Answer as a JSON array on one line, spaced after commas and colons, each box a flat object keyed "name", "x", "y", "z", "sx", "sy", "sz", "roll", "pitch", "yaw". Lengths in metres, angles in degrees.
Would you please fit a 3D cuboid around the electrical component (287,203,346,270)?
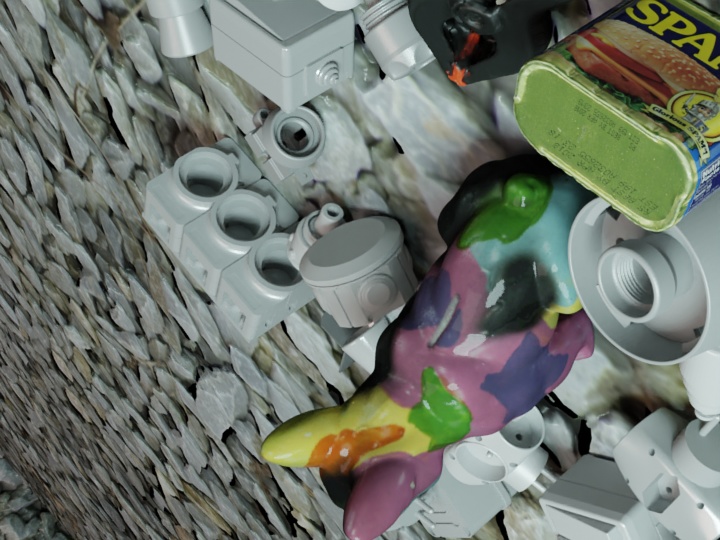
[{"name": "electrical component", "x": -0.029, "y": -0.027, "z": 0.845, "sx": 0.048, "sy": 0.048, "sz": 0.062, "roll": 47, "pitch": 145, "yaw": 16}]

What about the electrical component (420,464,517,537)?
[{"name": "electrical component", "x": 0.066, "y": 0.157, "z": 0.882, "sx": 0.113, "sy": 0.057, "sz": 0.078, "roll": 57, "pitch": 153, "yaw": -3}]

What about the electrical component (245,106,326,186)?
[{"name": "electrical component", "x": -0.054, "y": -0.096, "z": 0.806, "sx": 0.066, "sy": 0.048, "sz": 0.055, "roll": 58, "pitch": 160, "yaw": -4}]

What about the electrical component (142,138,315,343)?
[{"name": "electrical component", "x": -0.102, "y": -0.029, "z": 0.909, "sx": 0.150, "sy": 0.089, "sz": 0.061, "roll": 48, "pitch": 152, "yaw": 13}]

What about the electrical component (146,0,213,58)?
[{"name": "electrical component", "x": -0.139, "y": -0.198, "z": 0.828, "sx": 0.045, "sy": 0.045, "sz": 0.055, "roll": 27, "pitch": 141, "yaw": 42}]

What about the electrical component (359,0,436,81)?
[{"name": "electrical component", "x": 0.021, "y": -0.147, "z": 0.633, "sx": 0.062, "sy": 0.043, "sz": 0.043, "roll": 58, "pitch": 153, "yaw": -3}]

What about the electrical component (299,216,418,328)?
[{"name": "electrical component", "x": 0.000, "y": 0.000, "z": 0.791, "sx": 0.080, "sy": 0.080, "sz": 0.051, "roll": 15, "pitch": 138, "yaw": 51}]

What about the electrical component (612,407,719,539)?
[{"name": "electrical component", "x": 0.199, "y": 0.114, "z": 0.636, "sx": 0.077, "sy": 0.043, "sz": 0.079, "roll": 50, "pitch": 142, "yaw": 23}]

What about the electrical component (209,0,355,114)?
[{"name": "electrical component", "x": -0.047, "y": -0.155, "z": 0.711, "sx": 0.096, "sy": 0.062, "sz": 0.061, "roll": 39, "pitch": 149, "yaw": 28}]

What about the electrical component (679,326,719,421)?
[{"name": "electrical component", "x": 0.193, "y": 0.053, "z": 0.582, "sx": 0.040, "sy": 0.040, "sz": 0.078, "roll": 35, "pitch": 147, "yaw": 33}]

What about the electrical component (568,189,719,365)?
[{"name": "electrical component", "x": 0.155, "y": -0.005, "z": 0.537, "sx": 0.099, "sy": 0.064, "sz": 0.099, "roll": 38, "pitch": 141, "yaw": 40}]

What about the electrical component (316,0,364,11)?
[{"name": "electrical component", "x": -0.023, "y": -0.187, "z": 0.659, "sx": 0.062, "sy": 0.048, "sz": 0.048, "roll": 32, "pitch": 145, "yaw": 50}]

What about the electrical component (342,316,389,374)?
[{"name": "electrical component", "x": 0.021, "y": 0.075, "z": 0.882, "sx": 0.065, "sy": 0.044, "sz": 0.044, "roll": 52, "pitch": 153, "yaw": -4}]

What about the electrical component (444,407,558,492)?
[{"name": "electrical component", "x": 0.112, "y": 0.138, "z": 0.797, "sx": 0.079, "sy": 0.044, "sz": 0.077, "roll": 38, "pitch": 141, "yaw": -3}]

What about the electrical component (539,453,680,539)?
[{"name": "electrical component", "x": 0.168, "y": 0.171, "z": 0.731, "sx": 0.096, "sy": 0.061, "sz": 0.061, "roll": 3, "pitch": 123, "yaw": 57}]

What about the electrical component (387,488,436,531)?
[{"name": "electrical component", "x": 0.030, "y": 0.175, "z": 0.845, "sx": 0.079, "sy": 0.044, "sz": 0.077, "roll": 32, "pitch": 145, "yaw": 38}]
